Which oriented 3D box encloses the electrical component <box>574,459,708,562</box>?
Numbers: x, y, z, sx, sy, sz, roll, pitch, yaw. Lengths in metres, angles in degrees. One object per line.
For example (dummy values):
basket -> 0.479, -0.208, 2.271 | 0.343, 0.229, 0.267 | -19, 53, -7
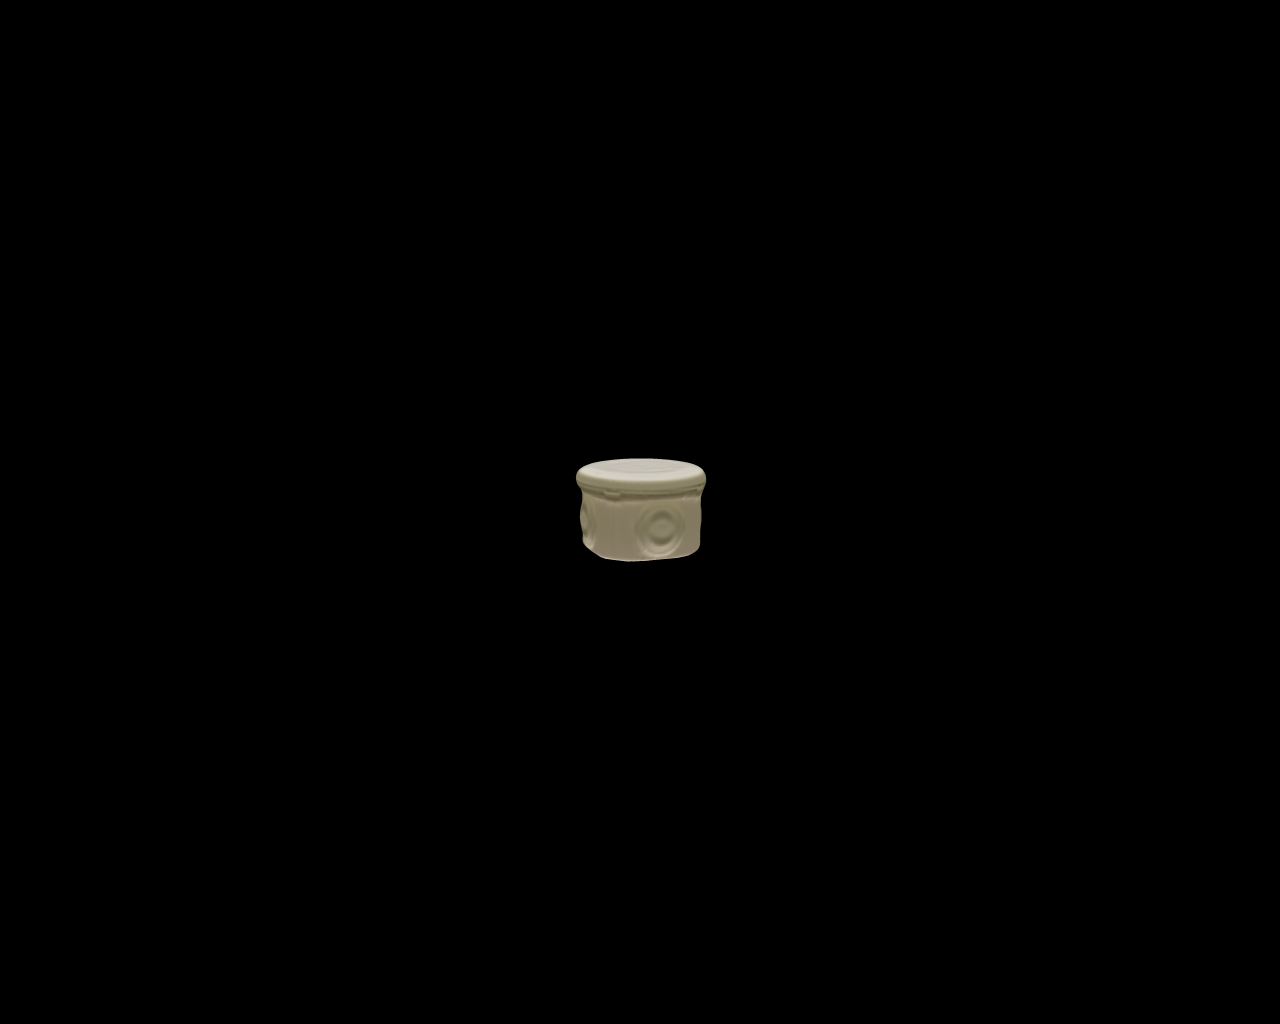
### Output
electrical component -> 0.001, -0.003, 0.650 | 0.080, 0.051, 0.080 | 0, 12, 0
